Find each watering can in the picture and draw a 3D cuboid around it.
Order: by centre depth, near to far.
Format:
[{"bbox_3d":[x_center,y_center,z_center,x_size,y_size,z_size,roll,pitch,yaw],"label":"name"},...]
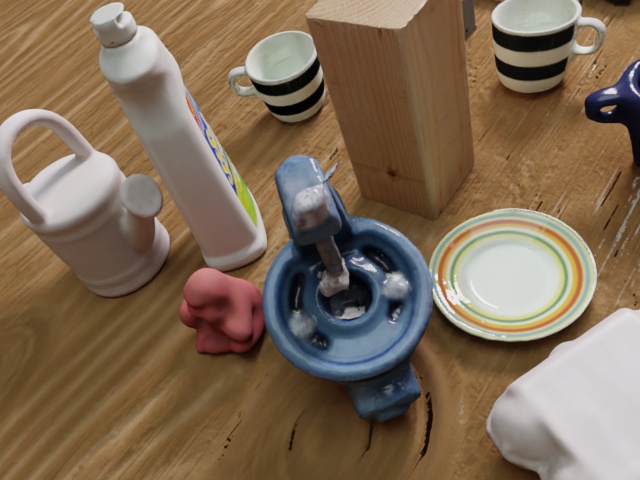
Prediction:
[{"bbox_3d":[-0.224,-0.039,0.545,0.172,0.194,0.101,-11,50,10],"label":"watering can"}]

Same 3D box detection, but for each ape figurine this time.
[{"bbox_3d":[-0.087,0.057,0.488,0.076,0.092,0.077,-40,51,-15],"label":"ape figurine"}]

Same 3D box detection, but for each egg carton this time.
[{"bbox_3d":[0.189,0.112,0.366,0.150,0.069,0.107,-32,49,-8],"label":"egg carton"}]

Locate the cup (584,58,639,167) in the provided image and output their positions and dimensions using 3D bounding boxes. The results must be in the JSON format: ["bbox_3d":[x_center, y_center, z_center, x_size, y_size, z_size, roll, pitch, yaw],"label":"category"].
[{"bbox_3d":[0.286,-0.097,0.487,0.117,0.095,0.091,-6,51,14],"label":"cup"}]

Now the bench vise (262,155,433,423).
[{"bbox_3d":[-0.006,0.008,0.416,0.121,0.220,0.206,-35,50,-11],"label":"bench vise"}]
